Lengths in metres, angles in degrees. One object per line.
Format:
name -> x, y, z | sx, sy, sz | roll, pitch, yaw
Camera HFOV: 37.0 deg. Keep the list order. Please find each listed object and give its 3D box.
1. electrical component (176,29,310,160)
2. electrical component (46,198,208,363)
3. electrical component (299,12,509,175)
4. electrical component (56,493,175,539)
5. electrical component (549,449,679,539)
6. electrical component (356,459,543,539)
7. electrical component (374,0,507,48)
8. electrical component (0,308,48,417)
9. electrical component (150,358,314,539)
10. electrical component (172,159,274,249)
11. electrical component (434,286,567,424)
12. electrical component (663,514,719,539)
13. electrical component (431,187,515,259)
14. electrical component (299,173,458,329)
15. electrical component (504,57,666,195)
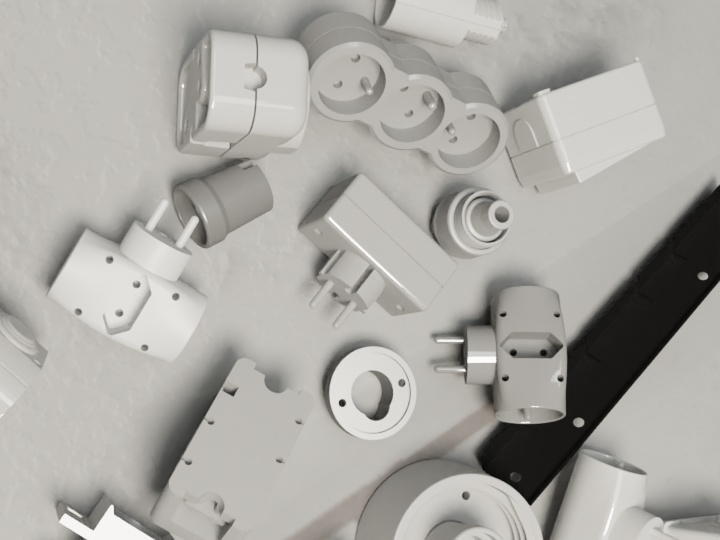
electrical component -> -0.064, -0.095, 0.599 | 0.059, 0.095, 0.053 | 3, 84, -20
electrical component -> -0.119, -0.001, 0.593 | 0.077, 0.043, 0.079 | 31, 94, -15
electrical component -> 0.023, -0.114, 0.653 | 0.138, 0.073, 0.052 | 21, 122, -30
electrical component -> -0.135, 0.162, 0.580 | 0.081, 0.042, 0.063 | 36, 78, -13
electrical component -> 0.159, 0.160, 0.659 | 0.044, 0.079, 0.077 | 15, 94, -48
electrical component -> 0.058, 0.169, 0.638 | 0.108, 0.060, 0.108 | 2, 84, -20
electrical component -> 0.055, -0.163, 0.676 | 0.081, 0.043, 0.043 | 11, 82, -19
electrical component -> -0.202, 0.052, 0.545 | 0.051, 0.080, 0.080 | 46, 72, -16
electrical component -> -0.070, 0.104, 0.589 | 0.050, 0.055, 0.089 | 30, 52, -4
electrical component -> -0.078, -0.040, 0.620 | 0.046, 0.040, 0.040 | -29, 95, -25
electrical component -> 0.085, 0.053, 0.665 | 0.079, 0.043, 0.077 | 0, 69, 1
electrical component -> 0.234, 0.206, 0.688 | 0.100, 0.048, 0.099 | 8, 82, -43
electrical component -> 0.073, -0.030, 0.660 | 0.043, 0.062, 0.043 | 2, 84, -20
electrical component -> 0.000, 0.000, 0.640 | 0.083, 0.047, 0.075 | 43, 70, -13
electrical component -> 0.148, -0.092, 0.694 | 0.096, 0.062, 0.061 | -22, 93, -20
